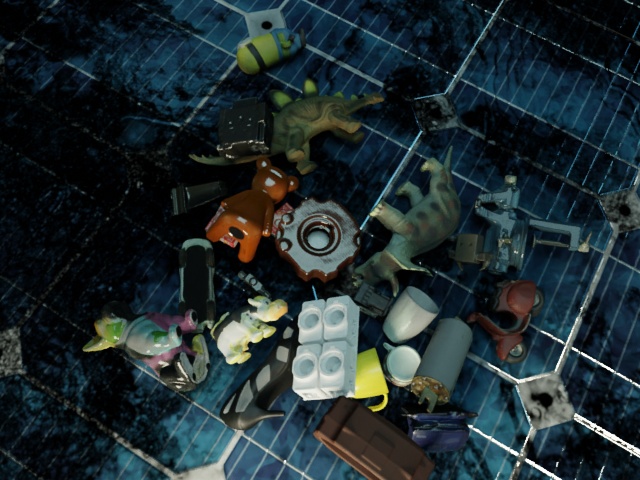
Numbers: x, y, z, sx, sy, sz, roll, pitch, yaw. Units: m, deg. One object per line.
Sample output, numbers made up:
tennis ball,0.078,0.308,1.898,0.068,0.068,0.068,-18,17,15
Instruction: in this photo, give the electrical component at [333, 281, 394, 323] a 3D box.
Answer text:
electrical component,0.089,0.122,1.121,0.119,0.074,0.048,28,70,11

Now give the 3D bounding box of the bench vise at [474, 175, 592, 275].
bench vise,0.453,-0.025,1.160,0.241,0.128,0.223,9,76,19

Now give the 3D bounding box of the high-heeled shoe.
high-heeled shoe,-0.108,0.258,1.075,0.145,0.086,0.249,-7,47,26

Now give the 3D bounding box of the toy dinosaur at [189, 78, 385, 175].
toy dinosaur,-0.067,-0.252,1.246,0.471,0.105,0.199,-26,65,-8

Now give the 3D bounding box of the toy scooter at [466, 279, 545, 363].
toy scooter,0.383,0.154,1.123,0.135,0.075,0.184,24,74,4

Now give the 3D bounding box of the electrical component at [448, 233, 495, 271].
electrical component,0.323,0.026,1.159,0.045,0.102,0.078,15,77,-38

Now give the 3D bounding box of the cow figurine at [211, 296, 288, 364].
cow figurine,-0.141,0.161,1.067,0.167,0.068,0.098,-47,69,11

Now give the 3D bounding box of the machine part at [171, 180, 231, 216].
machine part,-0.269,-0.099,1.193,0.139,0.039,0.084,-12,64,13

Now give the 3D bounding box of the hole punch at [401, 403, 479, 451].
hole punch,0.217,0.360,1.017,0.142,0.115,0.092,3,77,-2

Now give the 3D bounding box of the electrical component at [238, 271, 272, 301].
electrical component,-0.138,0.095,1.122,0.094,0.063,0.021,43,73,14

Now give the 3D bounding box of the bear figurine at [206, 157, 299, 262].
bear figurine,-0.139,-0.072,1.145,0.120,0.132,0.196,32,51,-5

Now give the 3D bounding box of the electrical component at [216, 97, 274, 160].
electrical component,-0.164,-0.249,1.186,0.115,0.058,0.134,-6,65,12

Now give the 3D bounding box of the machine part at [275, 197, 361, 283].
machine part,-0.002,-0.003,1.106,0.179,0.056,0.179,1,71,-4

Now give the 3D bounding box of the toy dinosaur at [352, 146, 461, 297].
toy dinosaur,0.231,-0.045,1.175,0.405,0.131,0.192,-40,88,-21

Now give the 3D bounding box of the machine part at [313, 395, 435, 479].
machine part,0.092,0.368,0.955,0.201,0.201,0.087,34,68,10

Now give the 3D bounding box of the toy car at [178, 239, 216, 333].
toy car,-0.257,0.094,1.122,0.073,0.056,0.201,-2,70,-9

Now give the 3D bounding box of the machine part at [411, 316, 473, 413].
machine part,0.241,0.233,1.049,0.079,0.079,0.243,31,46,9

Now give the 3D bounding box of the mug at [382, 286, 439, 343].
mug,0.184,0.159,1.103,0.107,0.109,0.081,-52,56,19

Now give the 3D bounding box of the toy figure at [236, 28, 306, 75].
toy figure,-0.121,-0.472,1.335,0.180,0.082,0.089,-18,69,-12

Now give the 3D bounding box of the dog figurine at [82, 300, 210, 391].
dog figurine,-0.342,0.207,1.046,0.219,0.108,0.191,-6,109,16
